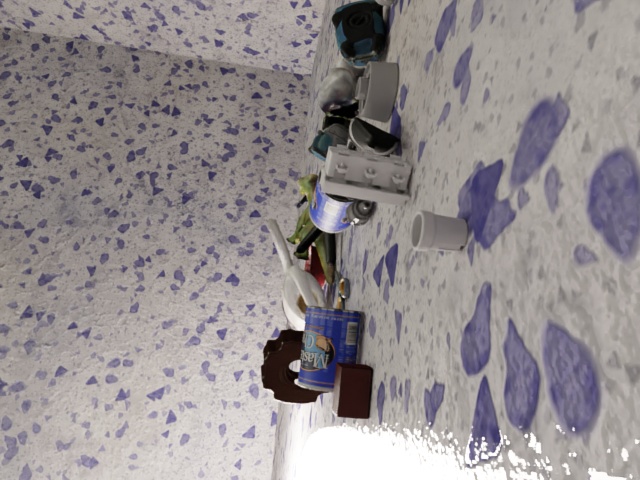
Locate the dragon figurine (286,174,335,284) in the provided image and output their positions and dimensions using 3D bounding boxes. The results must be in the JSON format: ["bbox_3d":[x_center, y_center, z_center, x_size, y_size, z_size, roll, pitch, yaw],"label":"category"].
[{"bbox_3d":[0.004,-0.072,1.435,0.417,0.122,0.239,-128,50,-58],"label":"dragon figurine"}]

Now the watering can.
[{"bbox_3d":[-0.061,0.123,1.378,0.220,0.104,0.352,102,145,-66],"label":"watering can"}]

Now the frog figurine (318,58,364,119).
[{"bbox_3d":[0.051,-0.384,1.252,0.136,0.122,0.161,40,-137,-75],"label":"frog figurine"}]
